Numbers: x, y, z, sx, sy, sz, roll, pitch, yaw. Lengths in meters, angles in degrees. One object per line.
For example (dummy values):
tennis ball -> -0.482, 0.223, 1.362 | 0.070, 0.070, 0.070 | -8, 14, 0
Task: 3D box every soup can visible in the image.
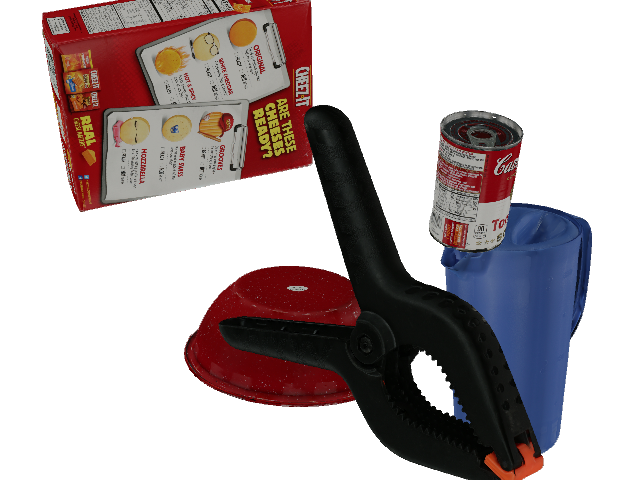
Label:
soup can -> 0.129, -0.049, 0.900 | 0.068, 0.102, 0.068 | 3, 32, -2

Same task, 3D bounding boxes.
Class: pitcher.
pitcher -> 0.198, 0.088, 1.073 | 0.149, 0.243, 0.145 | 1, 22, 9

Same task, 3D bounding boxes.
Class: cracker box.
cracker box -> -0.117, -0.127, 0.910 | 0.213, 0.164, 0.072 | -13, 41, -16

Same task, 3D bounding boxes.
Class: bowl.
bowl -> -0.019, 0.060, 0.782 | 0.162, 0.055, 0.162 | 3, 20, -1

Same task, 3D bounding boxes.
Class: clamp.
clamp -> 0.034, 0.039, 0.551 | 0.036, 0.165, 0.210 | -14, 42, -44
